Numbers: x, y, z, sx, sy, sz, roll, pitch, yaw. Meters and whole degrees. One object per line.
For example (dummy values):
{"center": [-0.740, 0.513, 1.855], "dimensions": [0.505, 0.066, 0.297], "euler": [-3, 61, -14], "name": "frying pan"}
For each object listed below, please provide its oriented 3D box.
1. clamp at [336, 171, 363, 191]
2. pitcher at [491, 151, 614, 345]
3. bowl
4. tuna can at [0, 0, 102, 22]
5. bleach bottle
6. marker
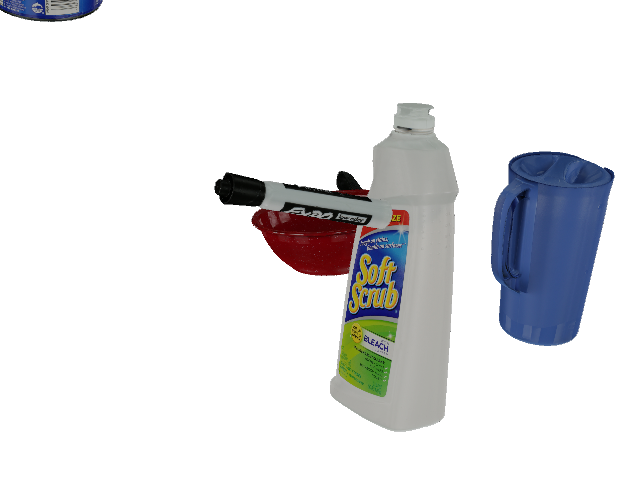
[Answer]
{"center": [0.056, -0.004, 1.265], "dimensions": [0.210, 0.036, 0.164], "euler": [34, 40, 24], "name": "clamp"}
{"center": [0.294, 0.014, 1.404], "dimensions": [0.149, 0.243, 0.145], "euler": [5, 24, 5], "name": "pitcher"}
{"center": [0.015, -0.005, 1.059], "dimensions": [0.162, 0.055, 0.162], "euler": [-6, 16, 2], "name": "bowl"}
{"center": [-0.206, -0.197, 0.801], "dimensions": [0.086, 0.034, 0.086], "euler": [6, 36, -4], "name": "tuna can"}
{"center": [0.061, 0.017, 0.843], "dimensions": [0.067, 0.251, 0.103], "euler": [-8, 18, -34], "name": "bleach bottle"}
{"center": [-0.009, -0.024, 0.652], "dimensions": [0.120, 0.020, 0.020], "euler": [9, -5, -32], "name": "marker"}
